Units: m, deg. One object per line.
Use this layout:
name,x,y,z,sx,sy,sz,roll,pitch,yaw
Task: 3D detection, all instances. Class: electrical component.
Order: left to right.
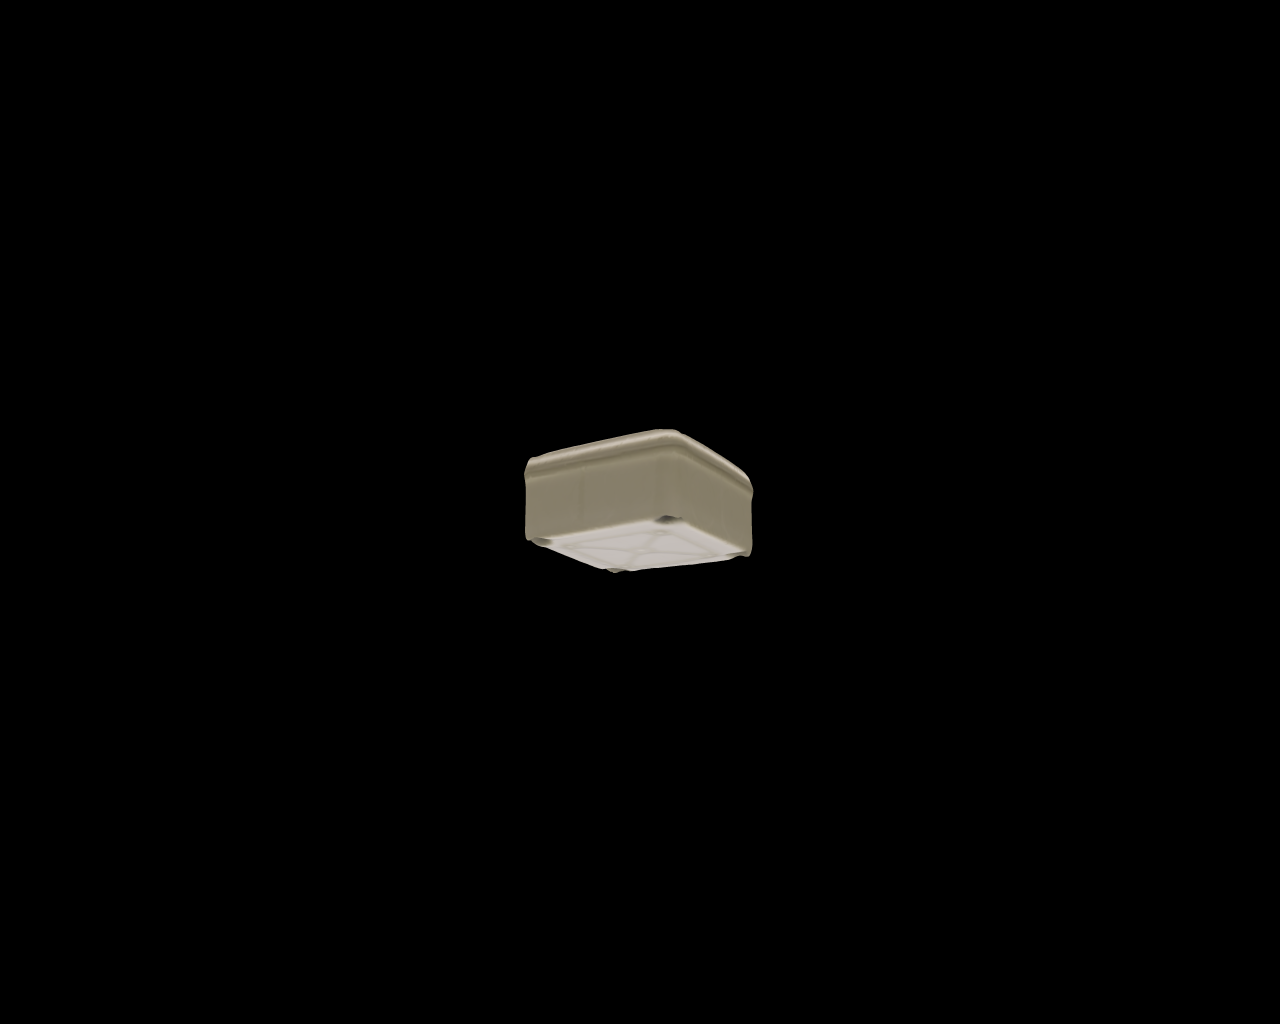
electrical component,0.001,-0.003,0.650,0.108,0.056,0.108,-9,-19,29
